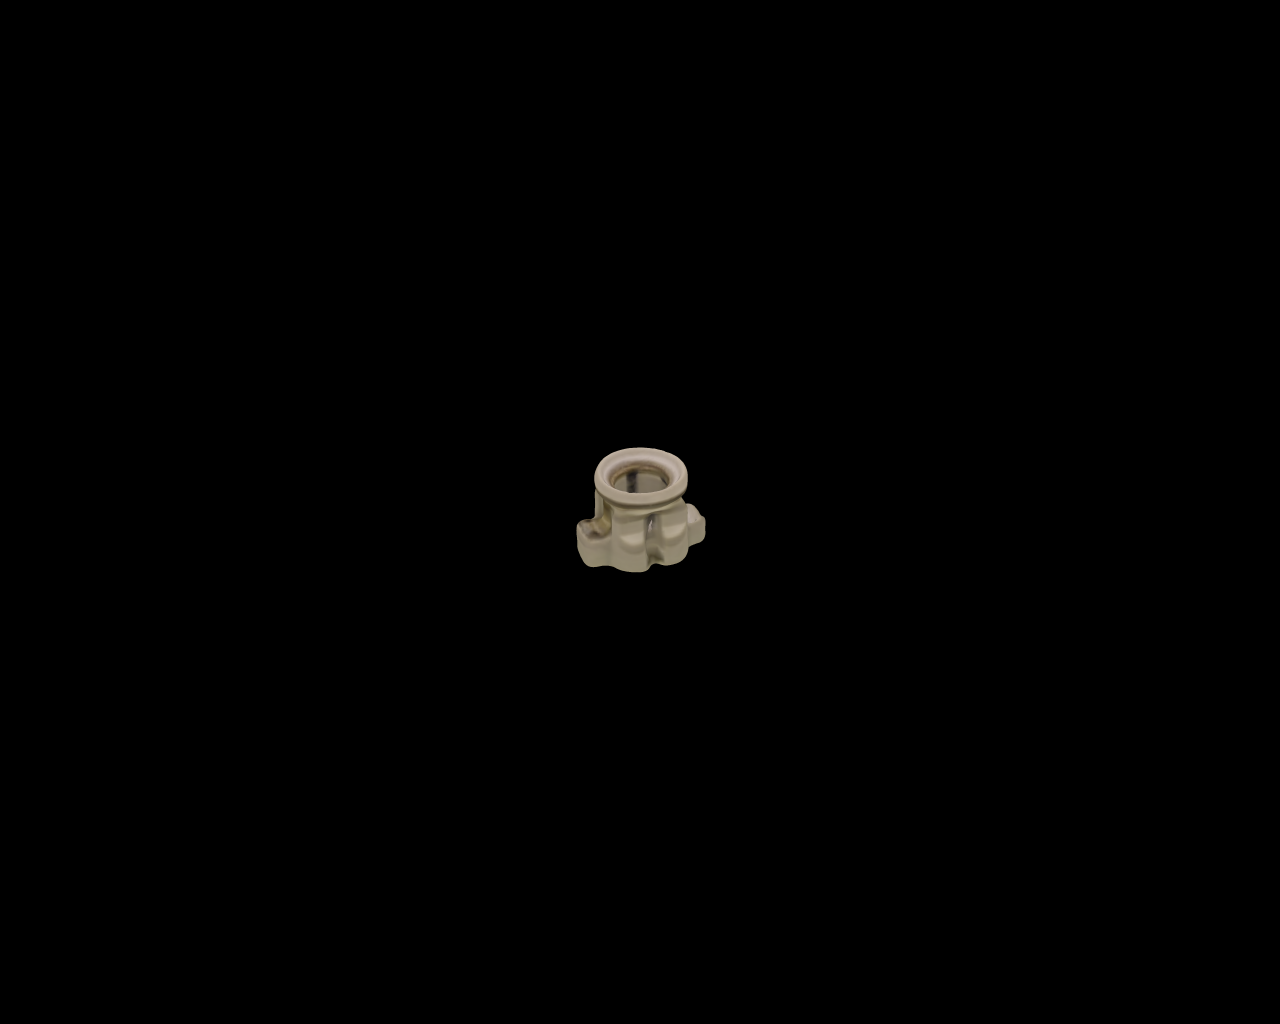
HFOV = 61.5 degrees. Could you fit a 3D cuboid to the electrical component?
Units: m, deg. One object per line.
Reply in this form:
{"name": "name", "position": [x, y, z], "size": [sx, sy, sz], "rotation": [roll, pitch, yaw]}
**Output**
{"name": "electrical component", "position": [0.001, -0.003, 0.650], "size": [0.078, 0.056, 0.058], "rotation": [-11, 36, -16]}
